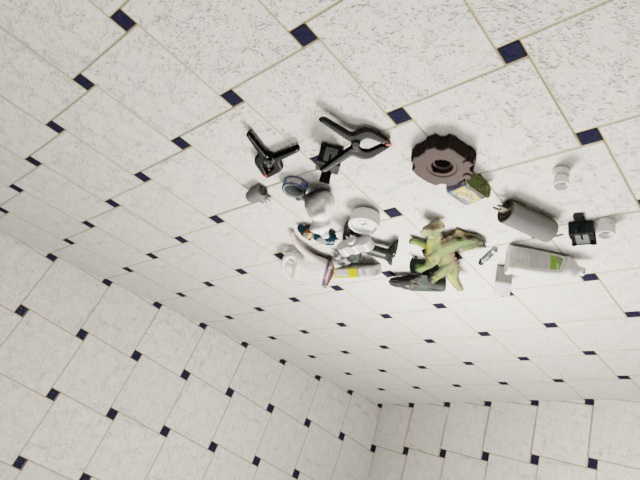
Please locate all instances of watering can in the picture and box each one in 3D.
[{"bbox_3d":[-0.048,0.094,2.125,0.224,0.106,0.339,13,141,2],"label":"watering can"}]

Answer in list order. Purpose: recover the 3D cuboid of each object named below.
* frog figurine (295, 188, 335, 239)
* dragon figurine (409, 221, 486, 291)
[{"bbox_3d":[0.005,-0.086,1.711,0.122,0.160,0.137,-26,175,10],"label":"frog figurine"},{"bbox_3d":[0.470,0.053,1.817,0.406,0.125,0.239,32,138,-31],"label":"dragon figurine"}]
